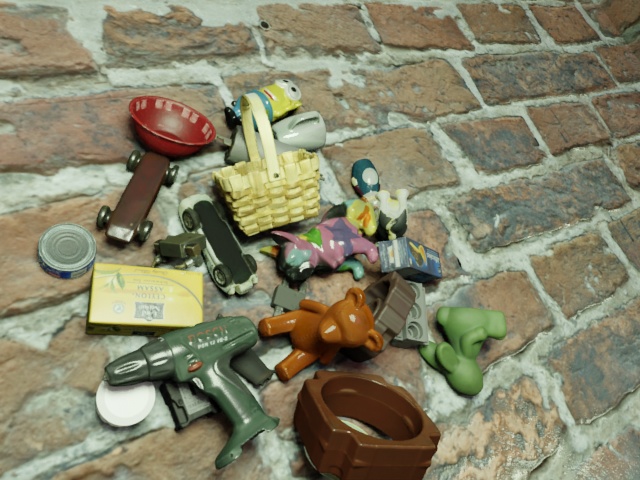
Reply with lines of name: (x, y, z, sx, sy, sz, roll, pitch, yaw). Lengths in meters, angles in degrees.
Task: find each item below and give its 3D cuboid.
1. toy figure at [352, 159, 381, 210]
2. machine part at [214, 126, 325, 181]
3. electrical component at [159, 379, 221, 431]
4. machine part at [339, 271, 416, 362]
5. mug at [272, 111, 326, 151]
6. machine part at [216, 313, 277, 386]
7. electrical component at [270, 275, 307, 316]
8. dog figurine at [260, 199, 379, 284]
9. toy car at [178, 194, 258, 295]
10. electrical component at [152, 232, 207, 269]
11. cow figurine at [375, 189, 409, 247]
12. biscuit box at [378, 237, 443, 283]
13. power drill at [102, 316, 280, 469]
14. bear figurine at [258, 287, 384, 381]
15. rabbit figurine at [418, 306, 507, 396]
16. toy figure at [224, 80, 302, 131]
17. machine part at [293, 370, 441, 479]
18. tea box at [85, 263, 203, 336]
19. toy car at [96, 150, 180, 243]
toy figure: (0.108, -0.102, 1.179, 0.064, 0.057, 0.154, -15, 70, 7)
machine part: (-0.101, -0.167, 1.084, 0.243, 0.079, 0.079, 18, 58, -18)
electrical component: (-0.208, 0.226, 0.838, 0.075, 0.048, 0.119, -12, 73, -34)
machine part: (0.100, 0.141, 0.976, 0.056, 0.179, 0.179, 39, 53, -8)
mug: (-0.047, -0.227, 1.133, 0.107, 0.109, 0.081, -19, 80, -20)
machine part: (-0.137, 0.191, 0.901, 0.139, 0.039, 0.084, 40, 45, -2)
electrical component: (-0.056, 0.113, 0.995, 0.063, 0.021, 0.094, 25, 55, -16)
dog figurine: (-0.002, -0.003, 1.035, 0.219, 0.108, 0.191, 8, 62, -23)
toy car: (-0.182, 0.008, 0.962, 0.073, 0.056, 0.201, -24, 80, -42)
electrical component: (-0.236, 0.018, 0.902, 0.078, 0.102, 0.045, -31, 121, -60)
cow figurine: (0.145, -0.022, 1.090, 0.068, 0.167, 0.098, -1, 60, 4)
biscuit box: (0.185, 0.044, 1.078, 0.202, 0.059, 0.063, 19, 61, -58)
power drill: (-0.170, 0.224, 0.788, 0.232, 0.086, 0.207, -25, 72, -38)
bear figurine: (0.002, 0.155, 0.887, 0.132, 0.196, 0.120, -21, 89, -32)
rabbit figurine: (0.288, 0.222, 1.072, 0.159, 0.121, 0.170, 10, 75, -21)
toy figure: (-0.119, -0.280, 1.134, 0.180, 0.089, 0.082, -35, 98, -28)
machine part: (0.071, 0.300, 0.863, 0.201, 0.202, 0.087, 11, 104, -24)
tea box: (-0.277, 0.098, 0.854, 0.169, 0.068, 0.098, 6, 62, -27)
toy car: (-0.314, -0.075, 0.934, 0.089, 0.053, 0.202, 20, 53, -13)
